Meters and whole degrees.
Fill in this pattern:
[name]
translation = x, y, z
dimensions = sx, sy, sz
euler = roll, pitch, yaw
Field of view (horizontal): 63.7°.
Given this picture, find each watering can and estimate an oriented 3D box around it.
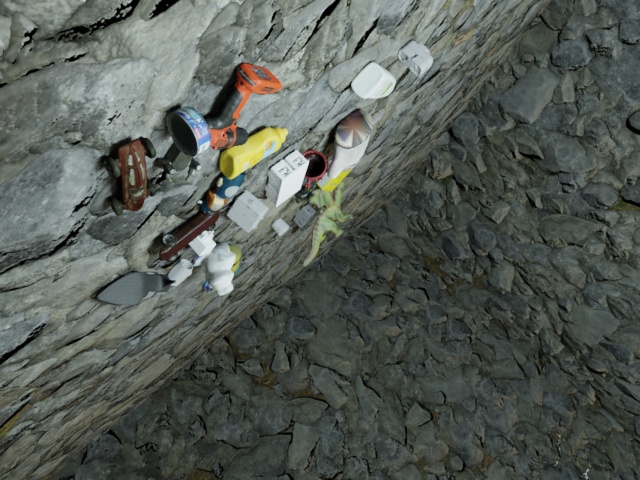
[watering can]
translation = 0.125, -0.358, 1.734
dimensions = 0.104, 0.353, 0.220
euler = 32, -21, 7

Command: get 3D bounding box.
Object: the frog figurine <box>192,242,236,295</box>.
[frog figurine]
translation = -0.316, 0.089, 1.639
dimensions = 0.136, 0.160, 0.123
euler = -46, -9, 17

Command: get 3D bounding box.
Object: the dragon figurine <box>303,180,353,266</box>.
[dragon figurine]
translation = 0.007, -0.108, 2.139
dimensions = 0.122, 0.238, 0.418
euler = 4, 44, 39
